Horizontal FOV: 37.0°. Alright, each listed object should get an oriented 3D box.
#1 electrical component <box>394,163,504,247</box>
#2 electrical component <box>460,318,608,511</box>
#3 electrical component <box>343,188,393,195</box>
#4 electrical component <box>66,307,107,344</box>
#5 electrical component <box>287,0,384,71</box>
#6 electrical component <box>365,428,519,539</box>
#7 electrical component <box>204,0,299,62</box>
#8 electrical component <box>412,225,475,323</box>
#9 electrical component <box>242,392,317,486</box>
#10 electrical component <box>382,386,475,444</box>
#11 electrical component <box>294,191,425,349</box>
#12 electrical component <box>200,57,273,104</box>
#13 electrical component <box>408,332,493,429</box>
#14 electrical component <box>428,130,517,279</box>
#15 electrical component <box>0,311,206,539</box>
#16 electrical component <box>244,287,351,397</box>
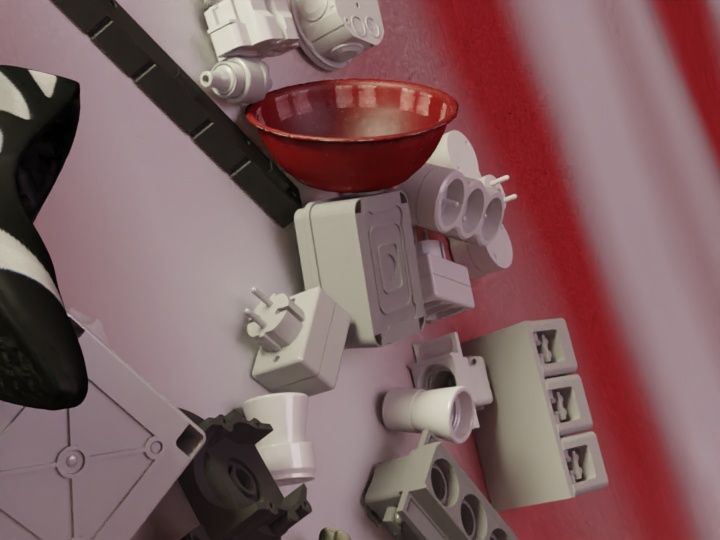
[{"bbox_3d":[0.065,-0.059,0.922,0.138,0.074,0.052,14,93,-61],"label":"electrical component"},{"bbox_3d":[0.149,0.125,0.937,0.062,0.089,0.150,-3,75,-42],"label":"electrical component"},{"bbox_3d":[0.012,-0.082,0.904,0.062,0.043,0.043,-32,99,-58],"label":"electrical component"},{"bbox_3d":[-0.165,0.055,0.587,0.043,0.043,0.062,39,48,-37],"label":"electrical component"},{"bbox_3d":[-0.021,-0.216,0.921,0.080,0.051,0.080,30,50,-43],"label":"electrical component"},{"bbox_3d":[0.063,0.192,0.813,0.121,0.063,0.078,52,37,-23],"label":"electrical component"},{"bbox_3d":[-0.085,-0.193,0.816,0.078,0.058,0.057,-18,90,-56],"label":"electrical component"},{"bbox_3d":[0.056,-0.001,0.922,0.066,0.047,0.076,18,57,-52],"label":"electrical component"},{"bbox_3d":[-0.053,0.113,0.711,0.045,0.045,0.055,14,62,-51],"label":"electrical component"},{"bbox_3d":[0.051,0.110,0.837,0.044,0.065,0.044,-1,92,-57],"label":"electrical component"},{"bbox_3d":[0.000,0.000,0.814,0.078,0.057,0.113,-17,99,-55],"label":"electrical component"},{"bbox_3d":[-0.094,-0.140,0.794,0.061,0.035,0.035,-14,84,-56],"label":"electrical component"},{"bbox_3d":[0.078,0.097,0.905,0.064,0.042,0.081,6,68,-57],"label":"electrical component"},{"bbox_3d":[0.112,-0.066,1.006,0.052,0.074,0.138,-26,95,-56],"label":"electrical component"},{"bbox_3d":[-0.153,0.090,0.537,0.108,0.056,0.108,48,68,-28],"label":"electrical component"},{"bbox_3d":[-0.052,0.042,0.747,0.077,0.047,0.065,44,41,-32],"label":"electrical component"}]
